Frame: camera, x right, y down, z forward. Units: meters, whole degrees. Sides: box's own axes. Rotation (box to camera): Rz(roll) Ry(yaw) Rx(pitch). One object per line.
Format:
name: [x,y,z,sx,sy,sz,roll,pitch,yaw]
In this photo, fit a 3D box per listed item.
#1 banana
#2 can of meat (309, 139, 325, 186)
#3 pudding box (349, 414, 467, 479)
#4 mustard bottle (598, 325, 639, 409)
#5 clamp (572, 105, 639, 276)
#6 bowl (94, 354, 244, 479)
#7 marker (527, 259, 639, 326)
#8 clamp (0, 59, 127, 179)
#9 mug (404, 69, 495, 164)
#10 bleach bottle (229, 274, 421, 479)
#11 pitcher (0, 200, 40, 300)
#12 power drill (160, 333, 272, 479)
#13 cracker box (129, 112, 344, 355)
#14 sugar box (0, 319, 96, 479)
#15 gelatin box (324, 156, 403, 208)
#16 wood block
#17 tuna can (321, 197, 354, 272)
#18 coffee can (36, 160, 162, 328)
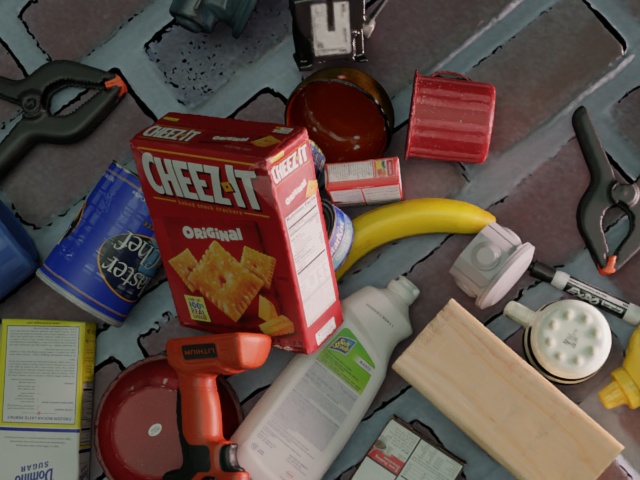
banana: [0.078,-0.004,1.092,0.198,0.037,0.069,-24,98,5]
can of meat: [-0.050,-0.054,1.080,0.102,0.057,0.084,-5,57,33]
pudding box: [0.078,0.242,1.052,0.090,0.039,0.113,33,89,10]
mustard bottle: [0.356,0.110,1.026,0.191,0.058,0.096,-29,81,2]
clamp: [0.311,-0.049,1.066,0.120,0.039,0.171,1,86,13]
bowl: [-0.160,0.194,1.081,0.162,0.055,0.162,-1,81,7]
marker: [0.263,0.051,1.066,0.121,0.020,0.020,26,85,10]
clamp: [-0.317,-0.150,1.162,0.210,0.036,0.164,-22,79,1]
mug: [0.132,-0.130,1.083,0.081,0.093,0.117,7,46,3]
bleach bottle: [0.017,0.144,1.061,0.102,0.068,0.251,41,83,-6]
pitcher: [-0.422,0.048,1.108,0.243,0.145,0.149,-36,91,-3]
power drill: [-0.084,0.181,0.983,0.185,0.057,0.187,-7,77,35]
cracker box: [-0.078,-0.005,1.008,0.164,0.072,0.214,10,126,32]
sugar box: [-0.284,0.171,1.106,0.093,0.048,0.176,1,85,8]
gelatin box: [0.045,-0.057,1.075,0.073,0.089,0.030,-5,79,6]
wood block: [0.176,0.159,1.025,0.206,0.091,0.090,41,89,11]
tuna can: [-0.007,0.001,1.078,0.086,0.033,0.086,-28,44,31]
coffee can: [-0.208,0.004,1.091,0.103,0.103,0.140,33,86,11]
